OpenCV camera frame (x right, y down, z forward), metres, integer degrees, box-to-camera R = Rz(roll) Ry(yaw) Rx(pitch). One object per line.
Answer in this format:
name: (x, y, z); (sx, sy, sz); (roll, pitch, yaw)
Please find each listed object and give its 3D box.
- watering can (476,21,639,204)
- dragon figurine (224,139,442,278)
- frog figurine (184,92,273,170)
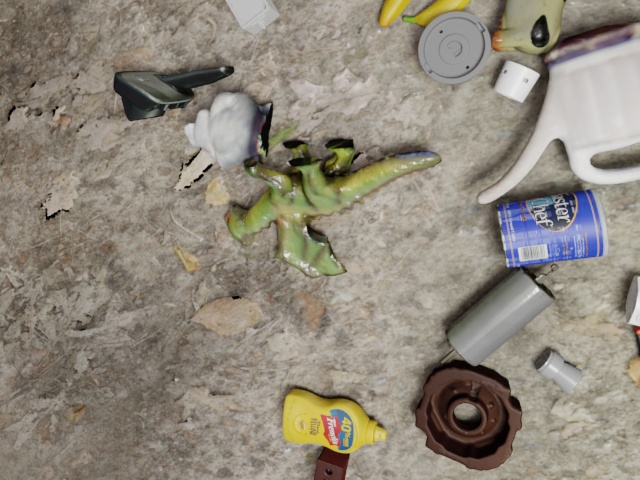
watering can: (0.381, -0.183, 0.743); (0.347, 0.104, 0.224); (-14, 92, 10)
dragon figurine: (0.003, -0.046, 0.910); (0.410, 0.124, 0.238); (5, 116, 19)
frog figurine: (-0.173, -0.198, 0.923); (0.159, 0.125, 0.134); (7, 119, 5)
